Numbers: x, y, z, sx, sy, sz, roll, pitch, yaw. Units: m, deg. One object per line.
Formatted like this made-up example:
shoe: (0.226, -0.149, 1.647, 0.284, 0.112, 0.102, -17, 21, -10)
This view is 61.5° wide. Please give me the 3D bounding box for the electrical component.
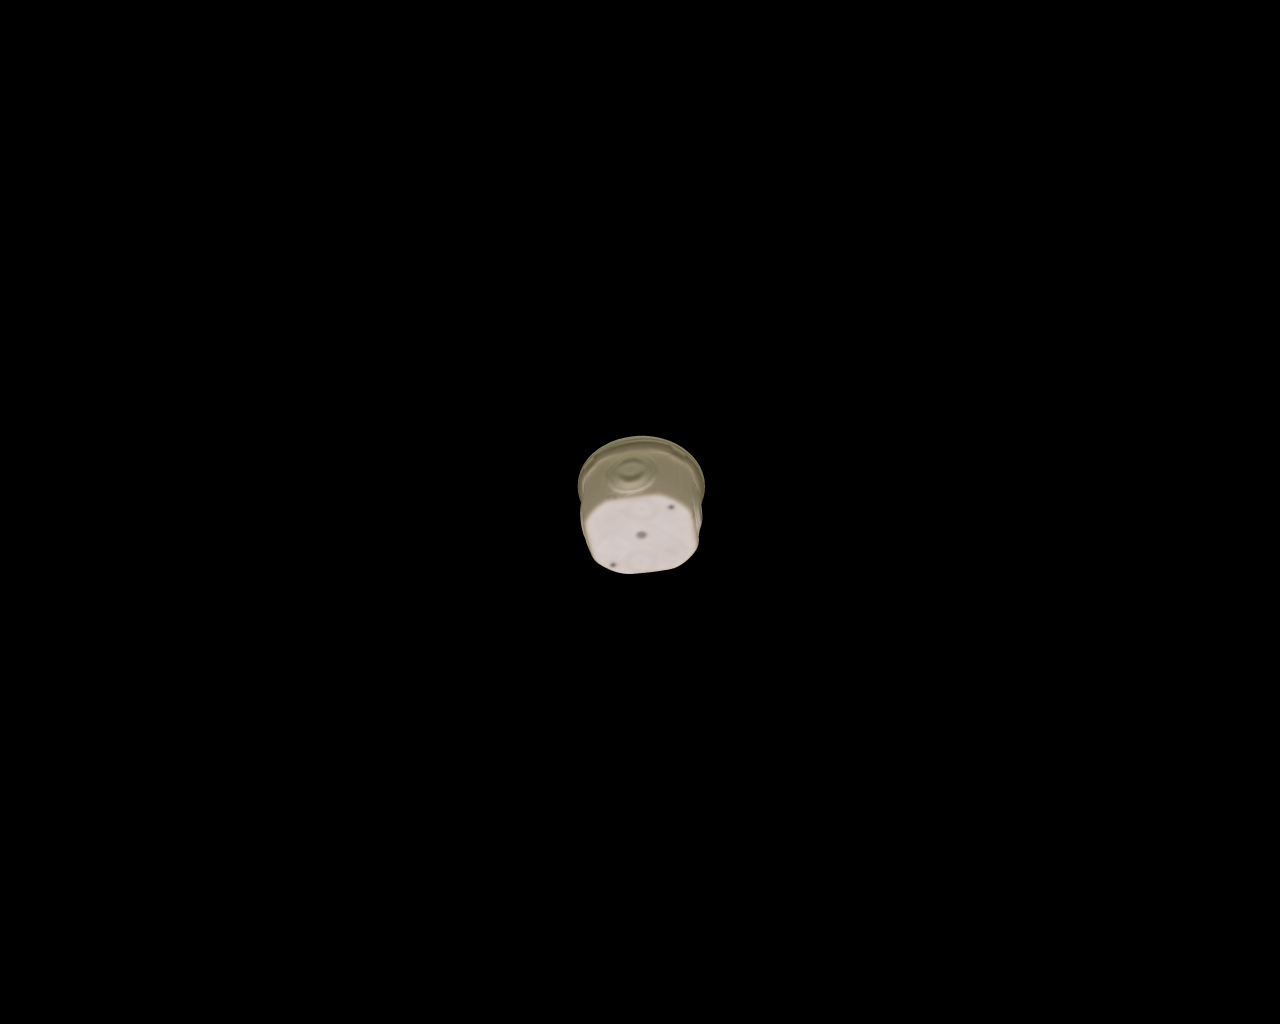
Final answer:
electrical component: (0.001, -0.003, 0.650, 0.080, 0.080, 0.051, 0, 44, 0)
